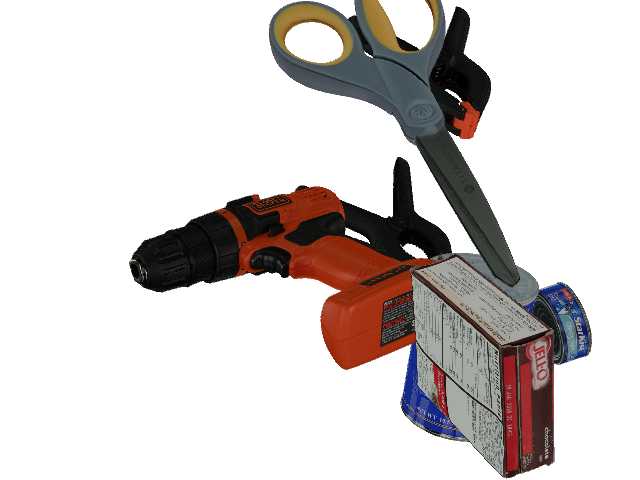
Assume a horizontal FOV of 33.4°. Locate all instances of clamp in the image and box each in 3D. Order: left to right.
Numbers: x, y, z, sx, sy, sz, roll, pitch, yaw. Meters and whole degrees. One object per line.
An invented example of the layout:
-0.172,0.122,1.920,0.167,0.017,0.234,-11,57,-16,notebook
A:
0.077,-0.012,1.234,0.164,0.210,0.036,-13,-39,-26,clamp
0.089,-0.152,0.931,0.120,0.039,0.171,-6,43,-5,clamp

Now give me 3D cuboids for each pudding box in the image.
0.095,0.071,0.631,0.039,0.090,0.114,-15,27,-19,pudding box

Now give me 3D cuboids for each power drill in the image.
-0.018,0.022,0.761,0.184,0.057,0.188,-20,35,-34,power drill

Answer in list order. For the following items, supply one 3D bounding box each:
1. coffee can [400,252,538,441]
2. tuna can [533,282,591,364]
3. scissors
0.133,0.095,0.966,0.103,0.140,0.103,6,22,-3,coffee can
0.259,0.091,1.165,0.033,0.086,0.086,-17,3,-10,tuna can
0.026,-0.057,0.488,0.096,0.202,0.016,-7,-37,3,scissors
